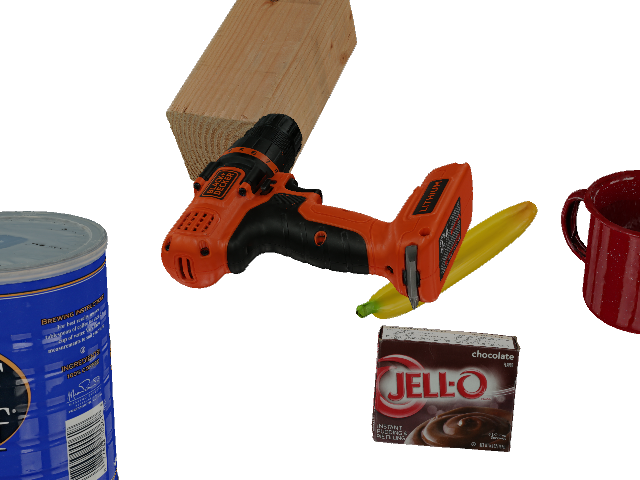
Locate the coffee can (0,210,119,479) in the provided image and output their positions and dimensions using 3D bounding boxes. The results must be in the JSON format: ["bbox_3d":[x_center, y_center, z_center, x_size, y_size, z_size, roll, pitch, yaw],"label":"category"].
[{"bbox_3d":[-0.156,0.065,0.540,0.103,0.140,0.103,0,17,0],"label":"coffee can"}]

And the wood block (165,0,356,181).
[{"bbox_3d":[-0.047,-0.150,0.969,0.091,0.206,0.090,10,-37,21],"label":"wood block"}]

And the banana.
[{"bbox_3d":[0.124,0.026,1.034,0.198,0.037,0.069,-33,-1,0],"label":"banana"}]

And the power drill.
[{"bbox_3d":[0.006,-0.026,0.735,0.188,0.057,0.184,6,40,20],"label":"power drill"}]

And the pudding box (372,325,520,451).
[{"bbox_3d":[0.100,0.118,0.859,0.113,0.090,0.039,3,18,3],"label":"pudding box"}]

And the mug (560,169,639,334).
[{"bbox_3d":[0.212,0.005,0.722,0.093,0.081,0.117,-28,40,-35],"label":"mug"}]
